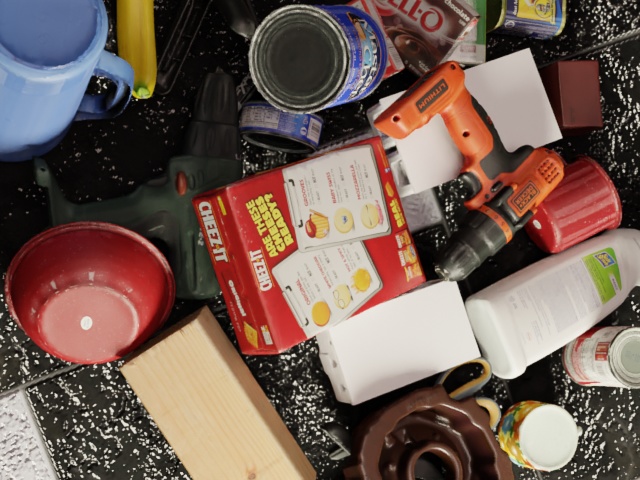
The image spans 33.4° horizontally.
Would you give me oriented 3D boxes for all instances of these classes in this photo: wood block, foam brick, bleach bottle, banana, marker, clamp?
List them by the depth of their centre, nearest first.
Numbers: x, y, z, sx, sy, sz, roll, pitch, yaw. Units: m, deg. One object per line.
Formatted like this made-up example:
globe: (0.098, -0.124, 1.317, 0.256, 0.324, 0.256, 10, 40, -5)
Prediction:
wood block: (-0.097, 0.178, 1.043, 0.091, 0.090, 0.206, -32, 95, 3)
banana: (-0.182, -0.222, 1.078, 0.037, 0.070, 0.198, 2, 73, -28)
clamp: (-0.119, -0.255, 1.086, 0.036, 0.165, 0.210, 21, 56, -36)
clamp: (0.066, 0.250, 1.121, 0.171, 0.039, 0.120, 2, 96, -21)
marker: (-0.078, -0.159, 1.128, 0.020, 0.020, 0.121, 39, 76, -10)
bleach bottle: (0.290, 0.059, 1.194, 0.250, 0.068, 0.102, -23, 92, -19)
foam brick: (0.284, -0.161, 1.216, 0.053, 0.051, 0.078, -1, 85, -15)

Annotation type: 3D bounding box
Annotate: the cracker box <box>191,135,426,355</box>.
cracker box: (-0.007, 0.001, 1.067, 0.213, 0.072, 0.164, -22, 97, -39)

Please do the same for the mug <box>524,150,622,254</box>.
mug: (0.267, -0.047, 1.186, 0.081, 0.093, 0.117, -26, 77, -12)

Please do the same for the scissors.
scissors: (0.114, 0.205, 1.153, 0.201, 0.016, 0.096, -38, 101, -10)

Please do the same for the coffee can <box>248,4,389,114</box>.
coffee can: (0.002, -0.182, 1.059, 0.103, 0.140, 0.103, 4, 103, 18)

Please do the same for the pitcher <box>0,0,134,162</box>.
pitcher: (-0.255, -0.159, 0.960, 0.149, 0.243, 0.145, -39, 97, -23)

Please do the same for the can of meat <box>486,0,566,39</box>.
can of meat: (0.230, -0.281, 1.209, 0.083, 0.058, 0.102, 4, 85, -18)

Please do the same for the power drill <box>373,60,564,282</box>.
power drill: (0.142, -0.075, 1.100, 0.184, 0.057, 0.187, -45, 103, -18)

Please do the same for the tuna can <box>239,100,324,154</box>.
tuna can: (-0.041, -0.115, 1.100, 0.086, 0.086, 0.034, 13, 83, -15)

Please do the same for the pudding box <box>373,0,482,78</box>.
pudding box: (0.101, -0.239, 1.141, 0.113, 0.039, 0.090, 41, 118, 5)

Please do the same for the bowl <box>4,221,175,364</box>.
bowl: (-0.216, 0.063, 1.004, 0.162, 0.055, 0.162, -4, 124, -6)

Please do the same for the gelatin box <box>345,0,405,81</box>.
gelatin box: (0.038, -0.206, 1.140, 0.089, 0.073, 0.030, 64, 29, -2)

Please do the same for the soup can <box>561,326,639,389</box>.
soup can: (0.320, 0.129, 1.174, 0.068, 0.102, 0.068, 2, 84, -16)
